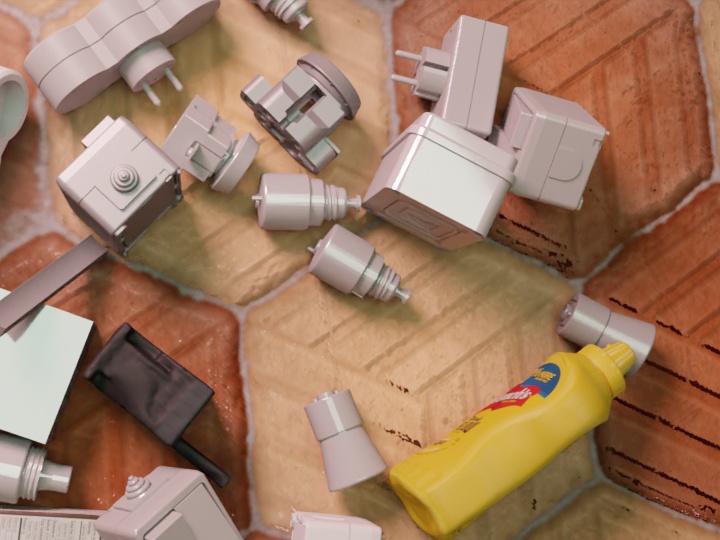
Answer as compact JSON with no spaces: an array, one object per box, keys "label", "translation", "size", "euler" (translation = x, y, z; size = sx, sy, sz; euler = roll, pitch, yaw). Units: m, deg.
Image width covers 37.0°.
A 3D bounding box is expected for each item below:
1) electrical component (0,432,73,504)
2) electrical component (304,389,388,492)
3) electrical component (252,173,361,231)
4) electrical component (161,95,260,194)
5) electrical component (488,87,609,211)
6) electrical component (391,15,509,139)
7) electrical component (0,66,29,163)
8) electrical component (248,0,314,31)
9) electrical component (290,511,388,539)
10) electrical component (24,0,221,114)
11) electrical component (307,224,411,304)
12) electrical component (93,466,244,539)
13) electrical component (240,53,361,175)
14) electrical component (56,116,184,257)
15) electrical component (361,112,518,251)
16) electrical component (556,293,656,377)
[{"label":"electrical component","translation":[-0.221,0.131,0.703],"size":[0.062,0.043,0.043],"euler":[13,81,-10]},{"label":"electrical component","translation":[-0.013,0.116,0.748],"size":[0.044,0.044,0.065],"euler":[-21,83,-13]},{"label":"electrical component","translation":[-0.039,-0.048,0.761],"size":[0.078,0.040,0.040],"euler":[1,83,-11]},{"label":"electrical component","translation":[-0.104,-0.085,0.746],"size":[0.055,0.066,0.048],"euler":[34,113,-14]},{"label":"electrical component","translation":[0.129,-0.091,0.776],"size":[0.061,0.096,0.061],"euler":[14,110,-10]},{"label":"electrical component","translation":[0.060,-0.141,0.788],"size":[0.076,0.047,0.083],"euler":[12,81,-10]},{"label":"electrical component","translation":[-0.283,-0.079,0.712],"size":[0.074,0.052,0.138],"euler":[20,79,14]},{"label":"electrical component","translation":[-0.064,-0.205,0.774],"size":[0.040,0.040,0.078],"euler":[-42,93,-13]},{"label":"electrical component","translation":[-0.017,0.215,0.724],"size":[0.061,0.062,0.096],"euler":[7,82,-10]},{"label":"electrical component","translation":[-0.153,-0.149,0.744],"size":[0.138,0.052,0.073],"euler":[-37,92,-13]},{"label":"electrical component","translation":[0.000,0.000,0.763],"size":[0.078,0.040,0.040],"euler":[30,79,-7]},{"label":"electrical component","translation":[-0.118,0.171,0.688],"size":[0.062,0.061,0.096],"euler":[-40,112,-36]},{"label":"electrical component","translation":[-0.037,-0.115,0.761],"size":[0.057,0.058,0.078],"euler":[-45,93,-9]},{"label":"electrical component","translation":[-0.160,-0.058,0.709],"size":[0.061,0.096,0.061],"euler":[43,78,0]},{"label":"electrical component","translation":[0.053,-0.059,0.743],"size":[0.078,0.113,0.057],"euler":[27,82,-7]},{"label":"electrical component","translation":[0.179,0.045,0.793],"size":[0.065,0.044,0.044],"euler":[28,79,-2]}]
